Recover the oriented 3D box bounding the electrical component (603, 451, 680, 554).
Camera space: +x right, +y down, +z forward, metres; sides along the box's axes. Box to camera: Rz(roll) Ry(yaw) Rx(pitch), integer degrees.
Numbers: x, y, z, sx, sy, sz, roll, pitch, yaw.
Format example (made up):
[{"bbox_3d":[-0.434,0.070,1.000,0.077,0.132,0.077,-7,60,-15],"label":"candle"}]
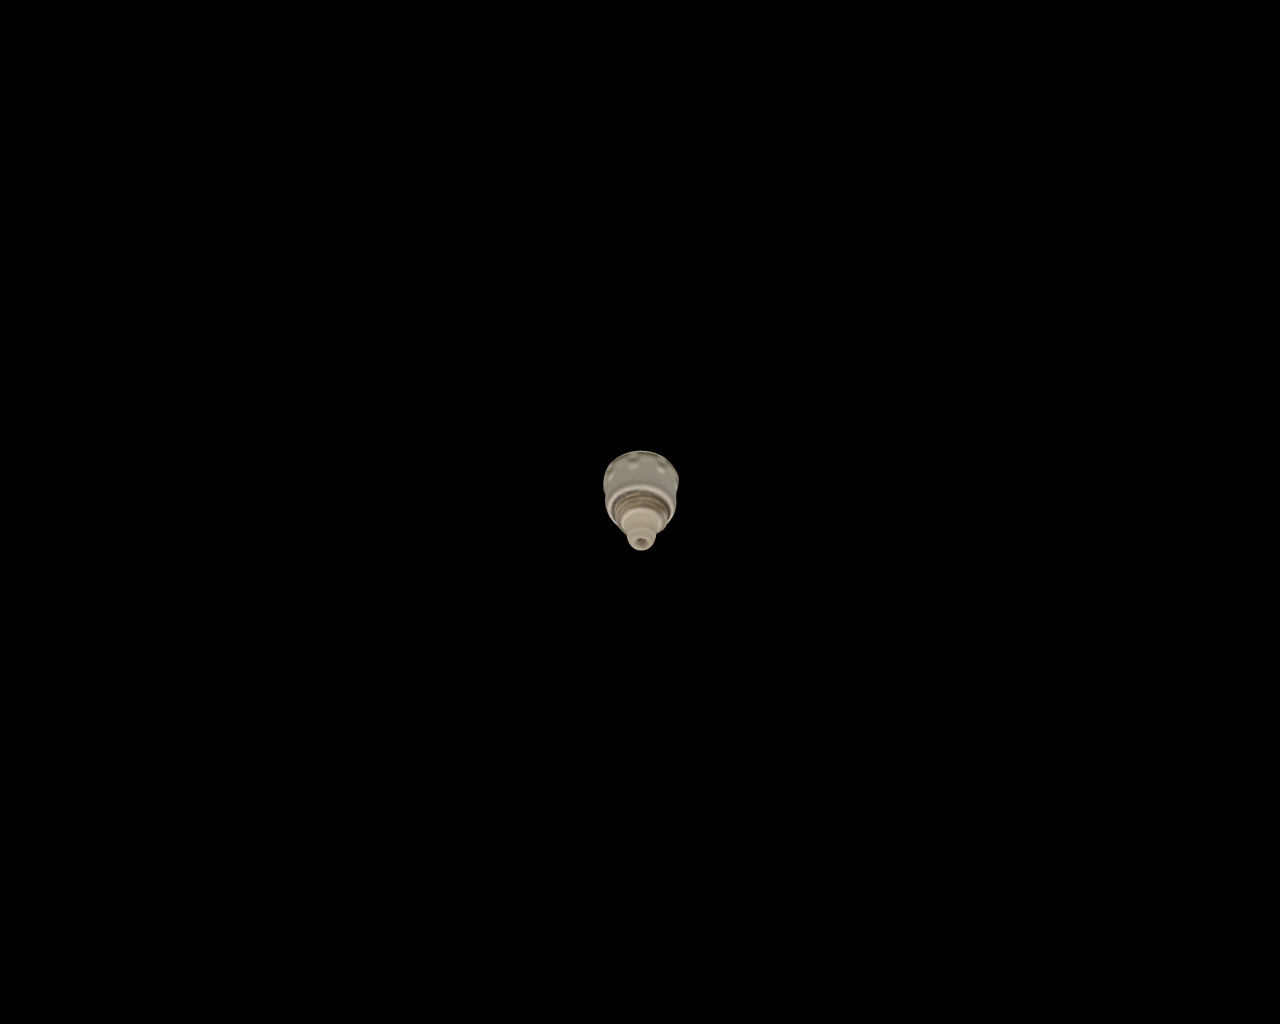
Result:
[{"bbox_3d":[0.001,-0.003,0.650,0.048,0.048,0.062,0,45,0],"label":"electrical component"}]
